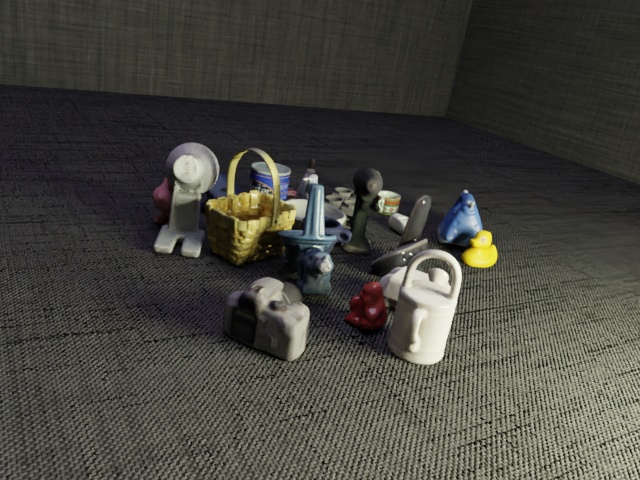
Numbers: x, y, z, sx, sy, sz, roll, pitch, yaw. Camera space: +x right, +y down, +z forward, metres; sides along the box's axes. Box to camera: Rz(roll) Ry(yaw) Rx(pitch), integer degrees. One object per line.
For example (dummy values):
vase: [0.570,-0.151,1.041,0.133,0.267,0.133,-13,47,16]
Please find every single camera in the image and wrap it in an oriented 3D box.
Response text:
camera: [-0.072,0.116,0.973,0.142,0.101,0.137,19,23,22]

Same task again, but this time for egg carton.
egg carton: [0.191,0.109,1.149,0.150,0.069,0.107,20,24,24]

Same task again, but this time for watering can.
watering can: [0.183,0.103,0.989,0.101,0.194,0.173,9,21,-3]

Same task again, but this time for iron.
iron: [0.396,-0.072,1.593,0.118,0.141,0.258,11,21,3]

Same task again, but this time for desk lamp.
desk lamp: [-0.291,-0.099,1.262,0.118,0.213,0.203,6,22,-9]

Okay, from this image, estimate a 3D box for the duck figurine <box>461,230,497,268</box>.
duck figurine: [0.411,0.017,1.453,0.105,0.086,0.077,-5,26,-34]

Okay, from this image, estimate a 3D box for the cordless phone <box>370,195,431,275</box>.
cordless phone: [0.191,-0.009,1.287,0.093,0.185,0.148,21,24,27]

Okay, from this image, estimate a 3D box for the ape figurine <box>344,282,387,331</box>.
ape figurine: [0.091,0.118,1.051,0.076,0.092,0.077,7,22,-7]

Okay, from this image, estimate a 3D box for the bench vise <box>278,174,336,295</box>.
bench vise: [-0.004,-0.011,1.158,0.122,0.220,0.206,-6,26,-34]

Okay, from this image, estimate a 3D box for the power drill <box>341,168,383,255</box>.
power drill: [0.105,-0.077,1.388,0.075,0.208,0.229,8,21,-4]

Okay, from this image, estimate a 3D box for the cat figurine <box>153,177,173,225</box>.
cat figurine: [-0.345,-0.092,1.353,0.067,0.118,0.128,23,25,30]

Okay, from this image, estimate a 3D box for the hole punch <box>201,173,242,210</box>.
hole punch: [-0.252,-0.118,1.496,0.100,0.091,0.109,21,24,26]

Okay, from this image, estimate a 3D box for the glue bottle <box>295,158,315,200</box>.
glue bottle: [-0.031,-0.132,1.514,0.037,0.173,0.077,-7,27,-36]

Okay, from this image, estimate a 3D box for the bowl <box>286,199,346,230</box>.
bowl: [-0.024,-0.041,1.424,0.167,0.075,0.167,9,21,-3]

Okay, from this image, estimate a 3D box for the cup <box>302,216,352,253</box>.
cup: [0.012,0.005,1.297,0.117,0.095,0.092,16,22,16]
